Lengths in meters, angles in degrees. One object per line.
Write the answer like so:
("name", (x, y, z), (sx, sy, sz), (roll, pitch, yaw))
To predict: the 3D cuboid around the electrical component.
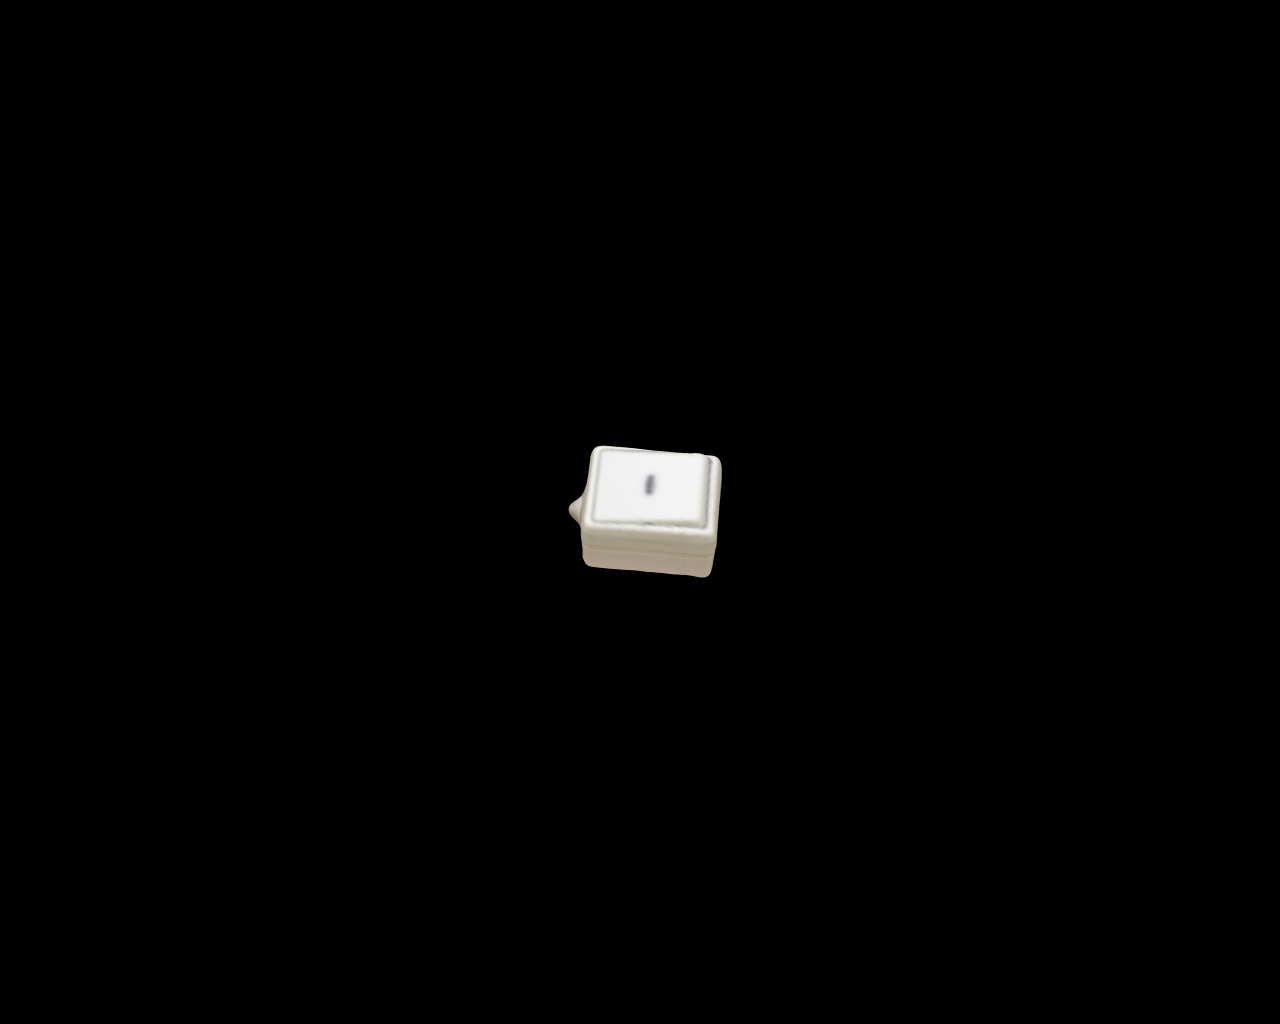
("electrical component", (0.001, -0.003, 0.650), (0.096, 0.062, 0.061), (5, -31, 3))
